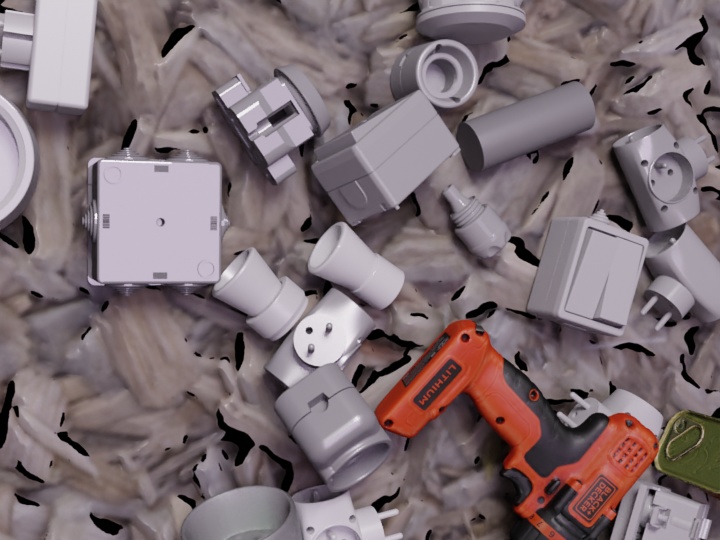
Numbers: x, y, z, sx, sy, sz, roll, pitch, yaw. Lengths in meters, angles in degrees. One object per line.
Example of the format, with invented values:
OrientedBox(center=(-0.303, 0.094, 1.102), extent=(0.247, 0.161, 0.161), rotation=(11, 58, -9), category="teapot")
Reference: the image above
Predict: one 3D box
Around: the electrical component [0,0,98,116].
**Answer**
OrientedBox(center=(-0.216, -0.150, 0.709), extent=(0.076, 0.047, 0.083), rotation=(5, 91, -19), category="electrical component")

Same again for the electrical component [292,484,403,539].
OrientedBox(center=(-0.006, 0.198, 0.796), extent=(0.079, 0.044, 0.077), rotation=(-11, 96, -17), category="electrical component")

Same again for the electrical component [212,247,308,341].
OrientedBox(center=(-0.071, 0.018, 0.766), extent=(0.055, 0.045, 0.045), rotation=(42, 80, -16), category="electrical component")

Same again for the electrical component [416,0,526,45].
OrientedBox(center=(0.081, -0.198, 0.790), extent=(0.080, 0.080, 0.051), rotation=(1, 87, -18), category="electrical component")

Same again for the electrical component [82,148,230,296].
OrientedBox(center=(-0.140, -0.033, 0.739), extent=(0.100, 0.048, 0.099), rotation=(0, 92, -19), category="electrical component")

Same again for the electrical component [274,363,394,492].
OrientedBox(center=(-0.016, 0.115, 0.754), extent=(0.054, 0.095, 0.059), rotation=(-35, 63, -8), category="electrical component")

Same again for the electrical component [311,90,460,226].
OrientedBox(center=(0.020, -0.087, 0.774), extent=(0.096, 0.062, 0.061), rotation=(-44, 105, -32), category="electrical component")

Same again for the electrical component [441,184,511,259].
OrientedBox(center=(0.086, -0.039, 0.821), extent=(0.035, 0.035, 0.061), rotation=(-44, 102, -12), category="electrical component")

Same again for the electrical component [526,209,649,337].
OrientedBox(center=(0.181, -0.001, 0.840), extent=(0.062, 0.061, 0.096), rotation=(18, 87, -18), category="electrical component")

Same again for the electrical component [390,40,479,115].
OrientedBox(center=(0.056, -0.143, 0.800), extent=(0.055, 0.047, 0.055), rotation=(-1, 93, -18), category="electrical component")

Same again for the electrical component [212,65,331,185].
OrientedBox(center=(-0.058, -0.108, 0.759), extent=(0.057, 0.058, 0.078), rotation=(-36, 102, -11), category="electrical component")

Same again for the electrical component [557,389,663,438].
OrientedBox(center=(0.191, 0.128, 0.858), extent=(0.079, 0.044, 0.077), rotation=(38, 81, -17), category="electrical component")

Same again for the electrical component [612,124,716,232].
OrientedBox(center=(0.254, -0.082, 0.869), extent=(0.079, 0.044, 0.077), rotation=(-29, 101, -15), category="electrical component")

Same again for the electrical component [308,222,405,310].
OrientedBox(center=(0.000, 0.000, 0.792), extent=(0.065, 0.044, 0.044), rotation=(34, 82, -21), category="electrical component")

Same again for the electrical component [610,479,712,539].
OrientedBox(center=(0.233, 0.235, 0.860), extent=(0.079, 0.063, 0.121), rotation=(23, 84, -59), category="electrical component")

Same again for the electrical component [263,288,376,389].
OrientedBox(center=(-0.028, 0.053, 0.765), extent=(0.044, 0.079, 0.077), rotation=(40, 80, 5), category="electrical component")

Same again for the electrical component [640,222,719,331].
OrientedBox(center=(0.259, 0.014, 0.876), extent=(0.079, 0.043, 0.077), rotation=(-47, 105, -11), category="electrical component")

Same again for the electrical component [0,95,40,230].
OrientedBox(center=(-0.261, -0.072, 0.691), extent=(0.108, 0.060, 0.108), rotation=(-1, 93, -18), category="electrical component")
